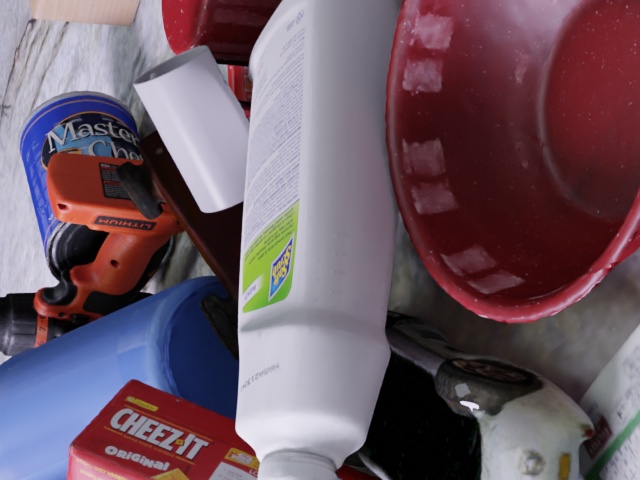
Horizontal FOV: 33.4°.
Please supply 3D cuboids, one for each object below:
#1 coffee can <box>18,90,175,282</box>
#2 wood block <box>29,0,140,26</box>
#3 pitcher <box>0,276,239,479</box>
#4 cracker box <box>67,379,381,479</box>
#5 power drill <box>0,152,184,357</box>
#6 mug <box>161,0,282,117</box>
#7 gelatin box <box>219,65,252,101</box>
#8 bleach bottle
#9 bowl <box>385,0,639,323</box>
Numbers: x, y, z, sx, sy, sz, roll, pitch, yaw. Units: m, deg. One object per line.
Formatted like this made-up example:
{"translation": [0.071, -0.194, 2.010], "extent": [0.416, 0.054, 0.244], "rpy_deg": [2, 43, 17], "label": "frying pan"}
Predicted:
{"translation": [-0.186, -0.041, 0.879], "extent": [0.140, 0.102, 0.103], "rpy_deg": [64, 144, 40], "label": "coffee can"}
{"translation": [-0.180, -0.284, 0.877], "extent": [0.206, 0.090, 0.090], "rpy_deg": [-58, 40, 47], "label": "wood block"}
{"translation": [-0.126, 0.115, 0.692], "extent": [0.243, 0.144, 0.149], "rpy_deg": [-28, 70, 47], "label": "pitcher"}
{"translation": [-0.050, 0.196, 0.545], "extent": [0.072, 0.164, 0.214], "rpy_deg": [-51, -23, -58], "label": "cracker box"}
{"translation": [-0.183, 0.021, 0.790], "extent": [0.188, 0.184, 0.057], "rpy_deg": [-60, 37, 41], "label": "power drill"}
{"translation": [-0.041, -0.129, 0.611], "extent": [0.093, 0.081, 0.117], "rpy_deg": [4, 94, 63], "label": "mug"}
{"translation": [-0.062, -0.119, 0.713], "extent": [0.089, 0.030, 0.073], "rpy_deg": [1, 93, 63], "label": "gelatin box"}
{"translation": [-0.003, 0.001, 0.475], "extent": [0.103, 0.068, 0.250], "rpy_deg": [132, 149, -54], "label": "bleach bottle"}
{"translation": [0.087, -0.052, 0.387], "extent": [0.162, 0.055, 0.162], "rpy_deg": [2, 92, 63], "label": "bowl"}
